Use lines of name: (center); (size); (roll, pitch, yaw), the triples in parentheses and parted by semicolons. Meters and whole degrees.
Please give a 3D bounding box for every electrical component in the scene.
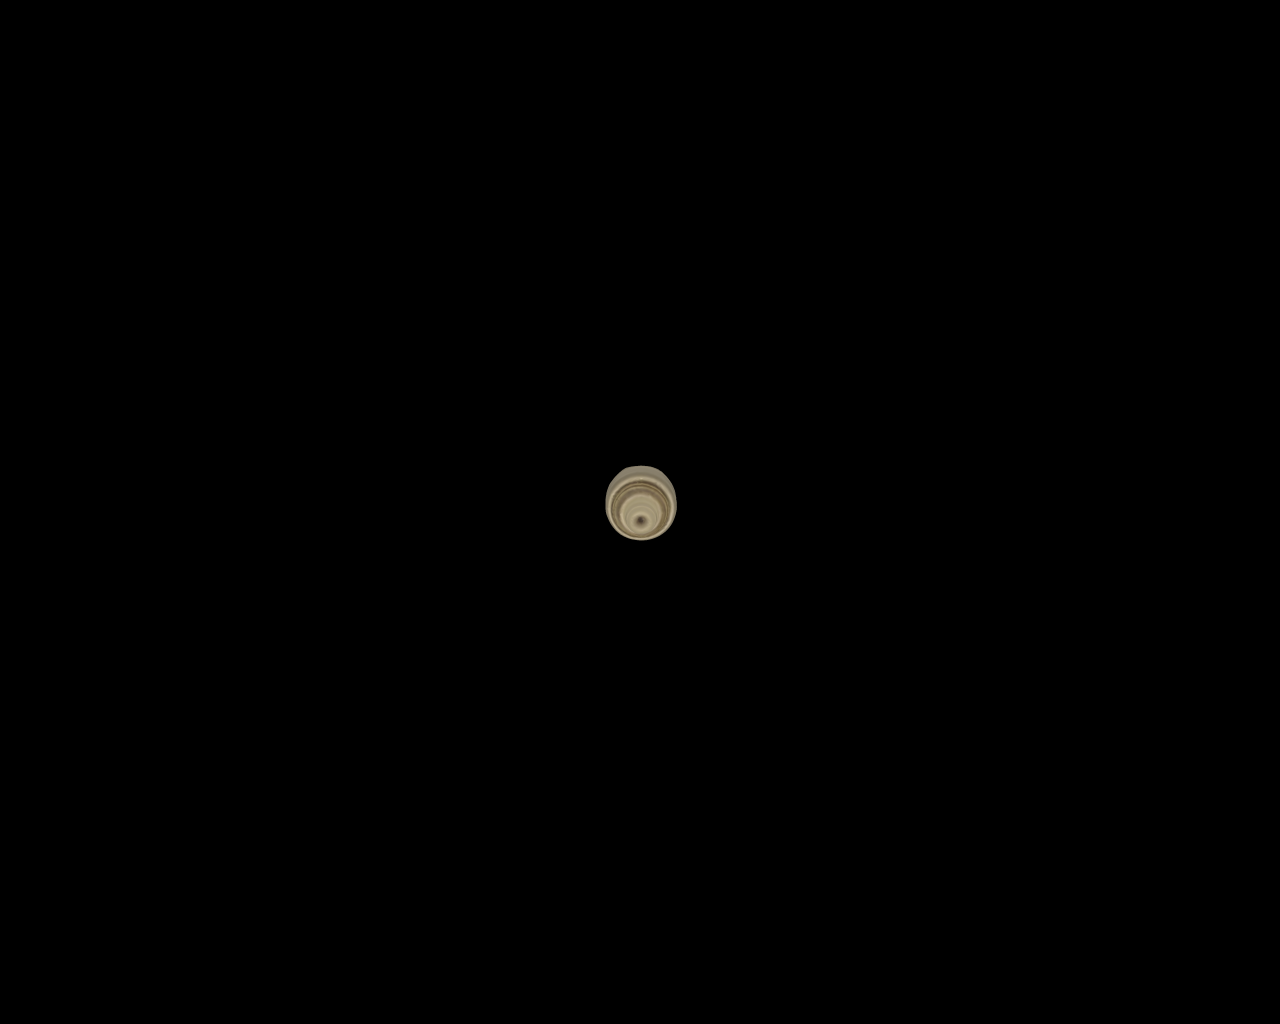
electrical component: (0.001, -0.003, 0.650); (0.043, 0.043, 0.062); (0, 16, 0)
